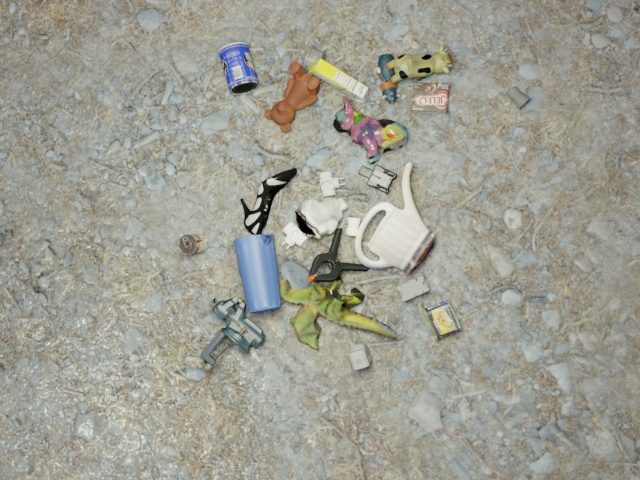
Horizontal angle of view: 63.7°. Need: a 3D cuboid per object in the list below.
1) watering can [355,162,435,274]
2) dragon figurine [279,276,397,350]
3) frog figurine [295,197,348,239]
[{"bbox_3d":[0.255,-0.046,1.581,0.225,0.104,0.345,34,101,9],"label":"watering can"},{"bbox_3d":[0.020,0.247,1.649,0.413,0.123,0.239,40,115,11],"label":"dragon figurine"},{"bbox_3d":[0.005,-0.083,1.655,0.138,0.120,0.162,41,62,16],"label":"frog figurine"}]
